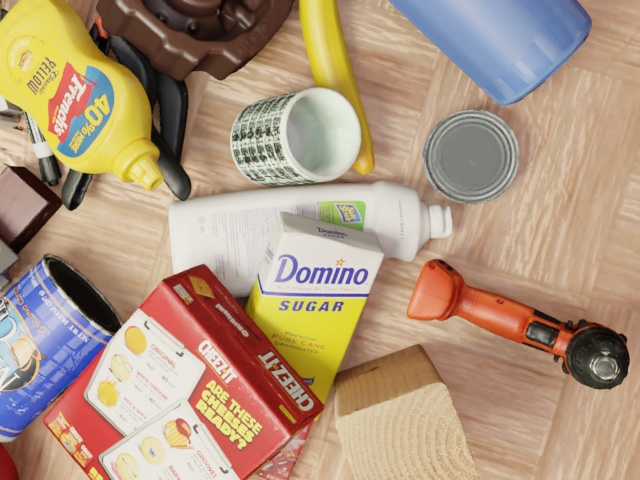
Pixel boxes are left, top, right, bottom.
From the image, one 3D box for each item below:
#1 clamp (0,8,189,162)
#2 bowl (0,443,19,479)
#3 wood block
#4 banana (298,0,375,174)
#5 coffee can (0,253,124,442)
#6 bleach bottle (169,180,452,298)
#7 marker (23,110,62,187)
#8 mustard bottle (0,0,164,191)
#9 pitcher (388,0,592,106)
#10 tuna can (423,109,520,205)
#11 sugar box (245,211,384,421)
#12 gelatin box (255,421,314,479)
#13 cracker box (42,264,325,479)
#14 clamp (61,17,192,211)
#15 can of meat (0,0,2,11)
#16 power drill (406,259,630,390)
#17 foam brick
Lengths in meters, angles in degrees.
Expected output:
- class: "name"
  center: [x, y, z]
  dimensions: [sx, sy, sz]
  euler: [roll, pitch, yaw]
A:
- class: "clamp"
  center: [-0.190, -0.152, 0.974]
  dimensions: [0.164, 0.036, 0.210]
  euler: [-18, 94, 6]
- class: "bowl"
  center: [-0.324, 0.205, 0.960]
  dimensions: [0.162, 0.162, 0.055]
  euler: [46, 52, -1]
- class: "wood block"
  center: [0.067, 0.156, 0.898]
  dimensions: [0.091, 0.206, 0.090]
  euler: [-20, 92, 2]
- class: "banana"
  center: [0.011, -0.156, 0.953]
  dimensions: [0.037, 0.069, 0.198]
  euler: [-15, 103, -1]
- class: "coffee can"
  center: [-0.259, 0.096, 0.955]
  dimensions: [0.140, 0.103, 0.103]
  euler: [-43, 91, 3]
- class: "bleach bottle"
  center: [-0.006, 0.001, 0.965]
  dimensions: [0.251, 0.068, 0.102]
  euler: [-5, 98, -1]
- class: "marker"
  center: [-0.260, -0.108, 0.977]
  dimensions: [0.020, 0.020, 0.121]
  euler: [-13, 102, 2]
- class: "mustard bottle"
  center: [-0.197, -0.113, 0.892]
  dimensions: [0.192, 0.058, 0.096]
  euler: [46, 110, 14]
- class: "pitcher"
  center: [0.123, -0.243, 0.925]
  dimensions: [0.149, 0.145, 0.243]
  euler: [-43, 95, 15]
- class: "tuna can"
  center: [0.136, -0.075, 0.971]
  dimensions: [0.086, 0.034, 0.086]
  euler: [0, 93, 1]
- class: "sugar box"
  center: [-0.018, 0.069, 0.934]
  dimensions: [0.093, 0.048, 0.176]
  euler: [13, 115, -16]
- class: "gelatin box"
  center: [-0.058, 0.177, 0.990]
  dimensions: [0.089, 0.030, 0.073]
  euler: [23, 93, 0]
- class: "cracker box"
  center: [-0.121, 0.150, 0.919]
  dimensions: [0.164, 0.072, 0.214]
  euler: [49, 121, 8]
- class: "clamp"
  center: [-0.169, -0.107, 0.937]
  dimensions: [0.120, 0.039, 0.171]
  euler: [3, 99, 6]
- class: "can of meat"
  center: [-0.339, -0.242, 0.953]
  dimensions: [0.084, 0.057, 0.102]
  euler: [-16, 71, 5]
- class: "power drill"
  center: [0.170, 0.075, 0.913]
  dimensions: [0.188, 0.184, 0.057]
  euler: [22, 92, 10]
- class: "foam brick"
  center: [-0.283, -0.023, 0.974]
  dimensions: [0.051, 0.053, 0.078]
  euler: [43, 93, -1]
